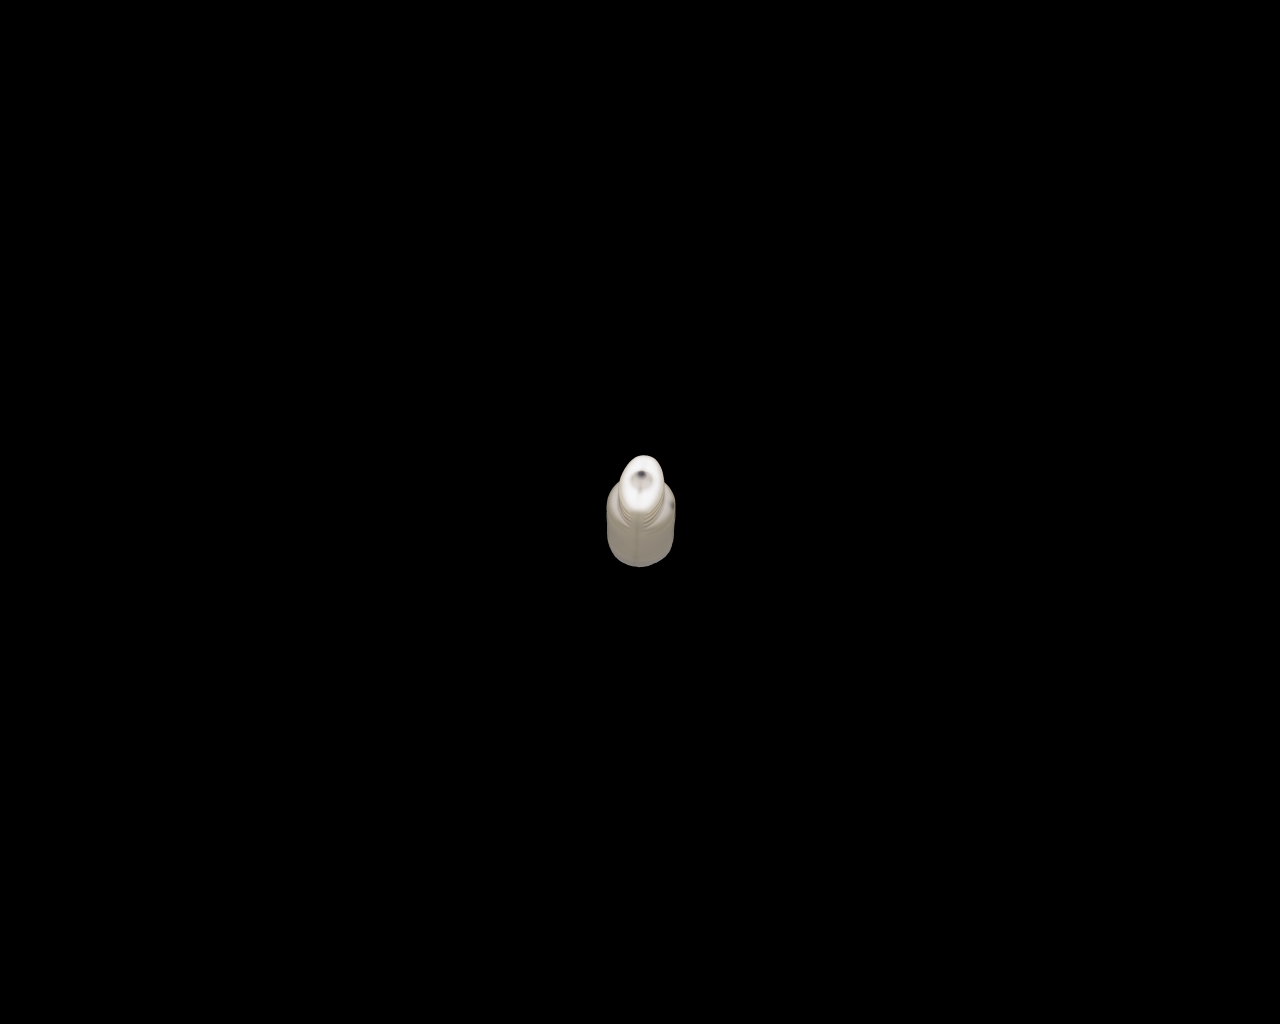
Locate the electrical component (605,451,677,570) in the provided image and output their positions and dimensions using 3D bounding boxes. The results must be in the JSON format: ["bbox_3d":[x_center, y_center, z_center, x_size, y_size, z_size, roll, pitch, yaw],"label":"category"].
[{"bbox_3d":[0.001,-0.003,0.650,0.043,0.043,0.080,0,-31,0],"label":"electrical component"}]
